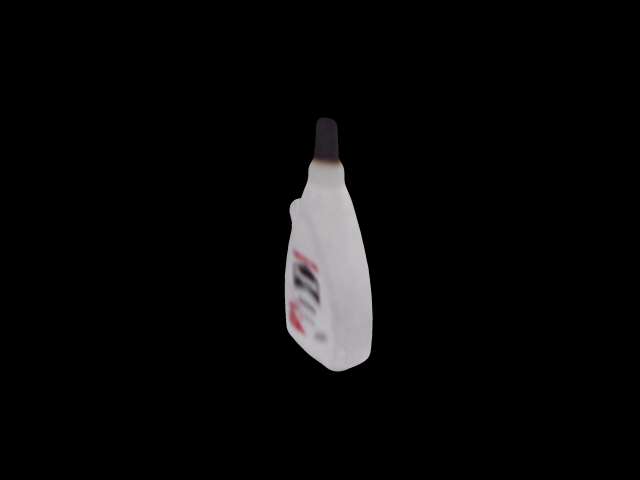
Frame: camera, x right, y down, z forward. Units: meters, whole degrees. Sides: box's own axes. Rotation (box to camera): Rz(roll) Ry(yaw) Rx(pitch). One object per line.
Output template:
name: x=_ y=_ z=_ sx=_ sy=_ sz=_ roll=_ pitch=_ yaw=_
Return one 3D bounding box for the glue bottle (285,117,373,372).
glue bottle: x=0.004 y=0.001 z=0.400 sx=0.037 sy=0.173 sz=0.077 roll=-16 pitch=27 yaw=-33
